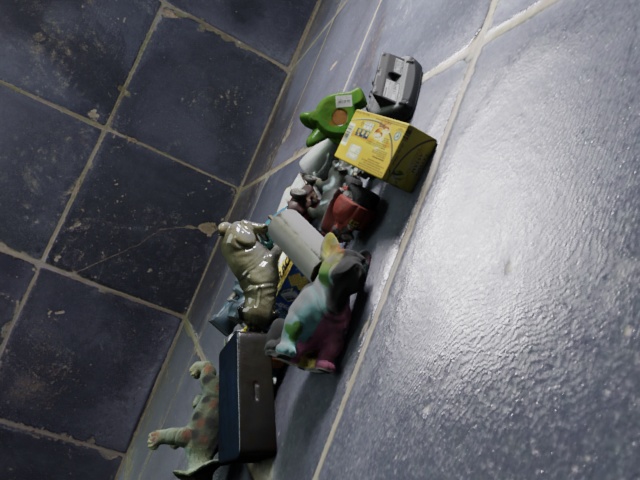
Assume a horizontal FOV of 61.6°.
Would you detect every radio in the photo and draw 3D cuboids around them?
[{"bbox_3d":[-0.142,0.300,1.019,0.131,0.073,0.230,131,142,-49],"label":"radio"}]

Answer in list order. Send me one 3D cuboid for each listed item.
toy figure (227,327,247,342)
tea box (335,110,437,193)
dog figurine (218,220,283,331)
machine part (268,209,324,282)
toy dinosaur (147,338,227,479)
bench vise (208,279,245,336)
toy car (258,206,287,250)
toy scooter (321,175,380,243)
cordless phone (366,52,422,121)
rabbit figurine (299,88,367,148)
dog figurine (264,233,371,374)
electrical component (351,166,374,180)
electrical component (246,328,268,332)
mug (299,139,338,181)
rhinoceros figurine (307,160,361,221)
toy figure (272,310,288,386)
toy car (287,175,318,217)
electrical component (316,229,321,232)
[{"bbox_3d":[-0.164,0.261,1.232,0.082,0.089,0.180,-31,19,-17],"label":"toy figure"},{"bbox_3d":[0.105,-0.153,0.903,0.098,0.068,0.170,-63,33,10],"label":"tea box"},{"bbox_3d":[-0.149,0.071,1.080,0.121,0.172,0.190,126,162,-55],"label":"dog figurine"},{"bbox_3d":[-0.027,0.014,1.016,0.243,0.079,0.079,43,112,42],"label":"machine part"},{"bbox_3d":[-0.227,0.379,1.168,0.131,0.192,0.405,69,-147,-44],"label":"toy dinosaur"},{"bbox_3d":[-0.173,0.141,1.386,0.240,0.129,0.223,-50,0,-19],"label":"bench vise"},{"bbox_3d":[-0.087,-0.005,1.313,0.109,0.103,0.161,-40,-9,-24],"label":"toy car"},{"bbox_3d":[0.048,-0.044,0.996,0.135,0.075,0.184,-63,13,11],"label":"toy scooter"},{"bbox_3d":[0.130,-0.269,1.085,0.184,0.089,0.146,119,166,-65],"label":"cordless phone"},{"bbox_3d":[0.039,-0.261,1.248,0.170,0.159,0.121,20,-123,-84],"label":"rabbit figurine"},{"bbox_3d":[0.003,0.103,0.883,0.219,0.108,0.191,-67,13,-18],"label":"dog figurine"},{"bbox_3d":[0.101,-0.155,1.033,0.102,0.045,0.078,-27,43,66],"label":"electrical component"},{"bbox_3d":[-0.125,0.200,1.210,0.047,0.075,0.119,-63,20,16],"label":"electrical component"},{"bbox_3d":[0.009,-0.204,1.343,0.107,0.081,0.110,-50,16,22],"label":"mug"},{"bbox_3d":[0.039,-0.117,1.130,0.112,0.073,0.190,-24,45,69],"label":"rhinoceros figurine"},{"bbox_3d":[-0.084,0.219,1.083,0.154,0.058,0.064,-69,-23,-3],"label":"toy figure"},{"bbox_3d":[-0.035,-0.087,1.211,0.202,0.053,0.089,-56,-23,-68],"label":"toy car"},{"bbox_3d":[-0.002,-0.003,1.116,0.021,0.063,0.094,-61,15,19],"label":"electrical component"}]
